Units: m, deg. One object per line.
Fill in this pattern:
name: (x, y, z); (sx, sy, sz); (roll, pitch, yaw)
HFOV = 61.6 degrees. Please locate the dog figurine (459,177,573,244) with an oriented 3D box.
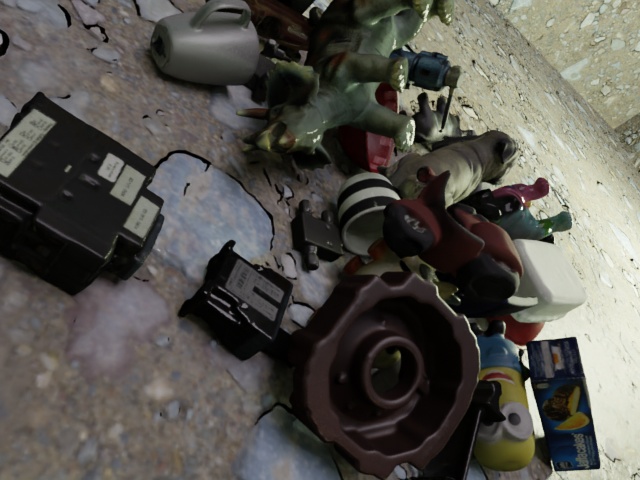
dog figurine: (0.279, -0.024, 0.888); (0.219, 0.191, 0.108); (-10, 66, -14)

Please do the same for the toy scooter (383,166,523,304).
toy scooter: (0.151, -0.016, 0.607); (0.184, 0.075, 0.135); (27, 45, -18)

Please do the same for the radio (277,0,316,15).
radio: (-0.034, -0.417, 0.769); (0.073, 0.229, 0.131); (-4, 65, -47)

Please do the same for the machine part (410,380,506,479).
machine part: (0.142, 0.201, 0.558); (0.139, 0.084, 0.039); (-56, 132, -39)

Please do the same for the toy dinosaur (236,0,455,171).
toy dinosaur: (0.042, -0.234, 0.656); (0.405, 0.192, 0.131); (-67, 153, -21)

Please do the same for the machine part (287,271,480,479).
machine part: (0.057, 0.115, 0.479); (0.179, 0.056, 0.179); (0, 90, -24)

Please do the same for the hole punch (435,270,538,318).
hole punch: (0.205, 0.069, 0.700); (0.142, 0.116, 0.092); (5, 50, -49)

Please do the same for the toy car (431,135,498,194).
toy car: (0.260, -0.112, 0.948); (0.161, 0.109, 0.103); (33, 61, -52)

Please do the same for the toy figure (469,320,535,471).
toy figure: (0.212, 0.181, 0.641); (0.089, 0.082, 0.180); (49, 28, -26)

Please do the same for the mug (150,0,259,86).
mug: (-0.128, -0.223, 0.606); (0.107, 0.109, 0.081); (-16, 76, -39)

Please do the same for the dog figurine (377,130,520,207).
dog figurine: (0.188, -0.099, 0.729); (0.121, 0.190, 0.172); (57, 5, -2)

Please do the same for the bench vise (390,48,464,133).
bench vise: (0.105, -0.277, 0.858); (0.224, 0.128, 0.240); (36, 29, 22)

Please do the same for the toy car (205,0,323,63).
toy car: (-0.068, -0.307, 0.754); (0.202, 0.089, 0.053); (10, 52, -45)

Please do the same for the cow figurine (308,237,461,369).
cow figurine: (0.083, 0.066, 0.596); (0.127, 0.085, 0.195); (49, 38, -7)

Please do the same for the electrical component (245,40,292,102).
electrical component: (-0.078, -0.231, 0.713); (0.078, 0.045, 0.102); (34, 39, -26)

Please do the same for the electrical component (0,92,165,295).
electrical component: (-0.187, -0.029, 0.405); (0.134, 0.058, 0.115); (37, 39, -21)

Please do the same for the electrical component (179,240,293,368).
electrical component: (-0.056, 0.065, 0.475); (0.119, 0.048, 0.075); (40, 37, -13)

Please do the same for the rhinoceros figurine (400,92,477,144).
rhinoceros figurine: (0.228, -0.207, 1.007); (0.190, 0.073, 0.112); (2, 57, -46)

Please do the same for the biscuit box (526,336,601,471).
biscuit box: (0.304, 0.209, 0.666); (0.063, 0.059, 0.202); (-74, 145, -49)

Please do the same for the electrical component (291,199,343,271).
electrical component: (-0.001, -0.002, 0.616); (0.063, 0.021, 0.094); (23, 43, -35)
